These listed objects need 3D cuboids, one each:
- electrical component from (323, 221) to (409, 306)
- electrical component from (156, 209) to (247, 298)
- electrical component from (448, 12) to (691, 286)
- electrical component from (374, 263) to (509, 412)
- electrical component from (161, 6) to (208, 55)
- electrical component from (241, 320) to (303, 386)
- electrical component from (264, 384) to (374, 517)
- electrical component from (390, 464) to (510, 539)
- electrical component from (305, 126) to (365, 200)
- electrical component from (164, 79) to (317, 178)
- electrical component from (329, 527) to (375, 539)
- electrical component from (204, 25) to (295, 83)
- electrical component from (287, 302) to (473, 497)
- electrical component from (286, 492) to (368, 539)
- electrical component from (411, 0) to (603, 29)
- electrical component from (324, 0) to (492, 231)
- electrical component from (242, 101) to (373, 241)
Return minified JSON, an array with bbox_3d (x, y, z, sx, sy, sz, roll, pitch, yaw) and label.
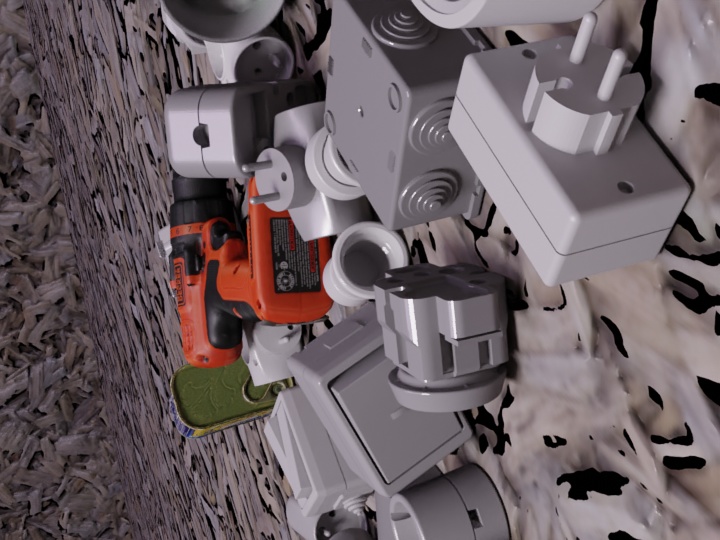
[{"bbox_3d":[0.000,0.000,0.631,0.065,0.044,0.044,137,117,-74],"label":"electrical component"},{"bbox_3d":[-0.129,0.006,0.944,0.079,0.063,0.121,22,-138,-61],"label":"electrical component"},{"bbox_3d":[0.074,-0.052,0.371,0.075,0.047,0.083,100,150,-51],"label":"electrical component"},{"bbox_3d":[0.040,0.032,0.515,0.078,0.058,0.057,-154,56,-66],"label":"electrical component"},{"bbox_3d":[-0.116,-0.196,0.793,0.057,0.058,0.078,-127,30,-55],"label":"electrical component"},{"bbox_3d":[-0.070,0.049,0.854,0.079,0.044,0.077,155,101,-71],"label":"electrical component"},{"bbox_3d":[-0.025,0.131,0.762,0.061,0.061,0.096,113,139,-60],"label":"electrical component"},{"bbox_3d":[0.047,0.139,0.584,0.055,0.047,0.055,166,90,-71],"label":"electrical component"},{"bbox_3d":[-0.003,-0.063,0.586,0.055,0.045,0.045,165,90,-72],"label":"electrical component"},{"bbox_3d":[-0.075,-0.089,0.669,0.059,0.095,0.053,3,104,29],"label":"electrical component"},{"bbox_3d":[0.007,0.238,0.773,0.077,0.044,0.079,-143,43,-61],"label":"electrical component"},{"bbox_3d":[-0.079,-0.140,0.747,0.077,0.044,0.079,-126,28,-47],"label":"electrical component"},{"bbox_3d":[0.015,0.075,0.581,0.096,0.062,0.061,60,166,-18],"label":"electrical component"},{"bbox_3d":[-0.031,0.176,0.837,0.077,0.043,0.079,179,77,-70],"label":"electrical component"},{"bbox_3d":[0.042,-0.138,0.381,0.108,0.060,0.108,166,90,-71],"label":"electrical component"},{"bbox_3d":[0.021,-0.078,0.501,0.099,0.048,0.099,97,152,-47],"label":"electrical component"},{"bbox_3d":[-0.035,-0.055,0.631,0.044,0.079,0.077,-11,93,50],"label":"electrical component"}]
